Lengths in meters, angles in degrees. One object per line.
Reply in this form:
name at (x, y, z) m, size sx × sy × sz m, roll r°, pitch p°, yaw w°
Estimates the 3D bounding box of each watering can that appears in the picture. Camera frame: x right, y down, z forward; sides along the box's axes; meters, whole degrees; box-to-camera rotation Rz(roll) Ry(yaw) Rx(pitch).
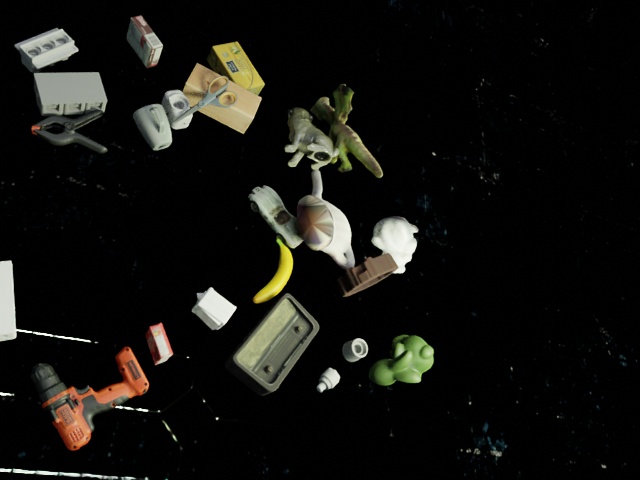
watering can at (0.004, -0.073, 1.459) m, size 0.223 × 0.103 × 0.353 m, roll 23°, pitch 42°, yaw -64°

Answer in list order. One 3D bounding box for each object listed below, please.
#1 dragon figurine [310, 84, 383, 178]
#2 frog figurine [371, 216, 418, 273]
dragon figurine at (0.077, -0.343, 1.549) m, size 0.123 × 0.415 × 0.238 m, roll -19°, pitch 117°, yaw -20°
frog figurine at (0.220, 0.014, 1.556) m, size 0.137 × 0.120 × 0.162 m, roll 12°, pitch 65°, yaw 14°
